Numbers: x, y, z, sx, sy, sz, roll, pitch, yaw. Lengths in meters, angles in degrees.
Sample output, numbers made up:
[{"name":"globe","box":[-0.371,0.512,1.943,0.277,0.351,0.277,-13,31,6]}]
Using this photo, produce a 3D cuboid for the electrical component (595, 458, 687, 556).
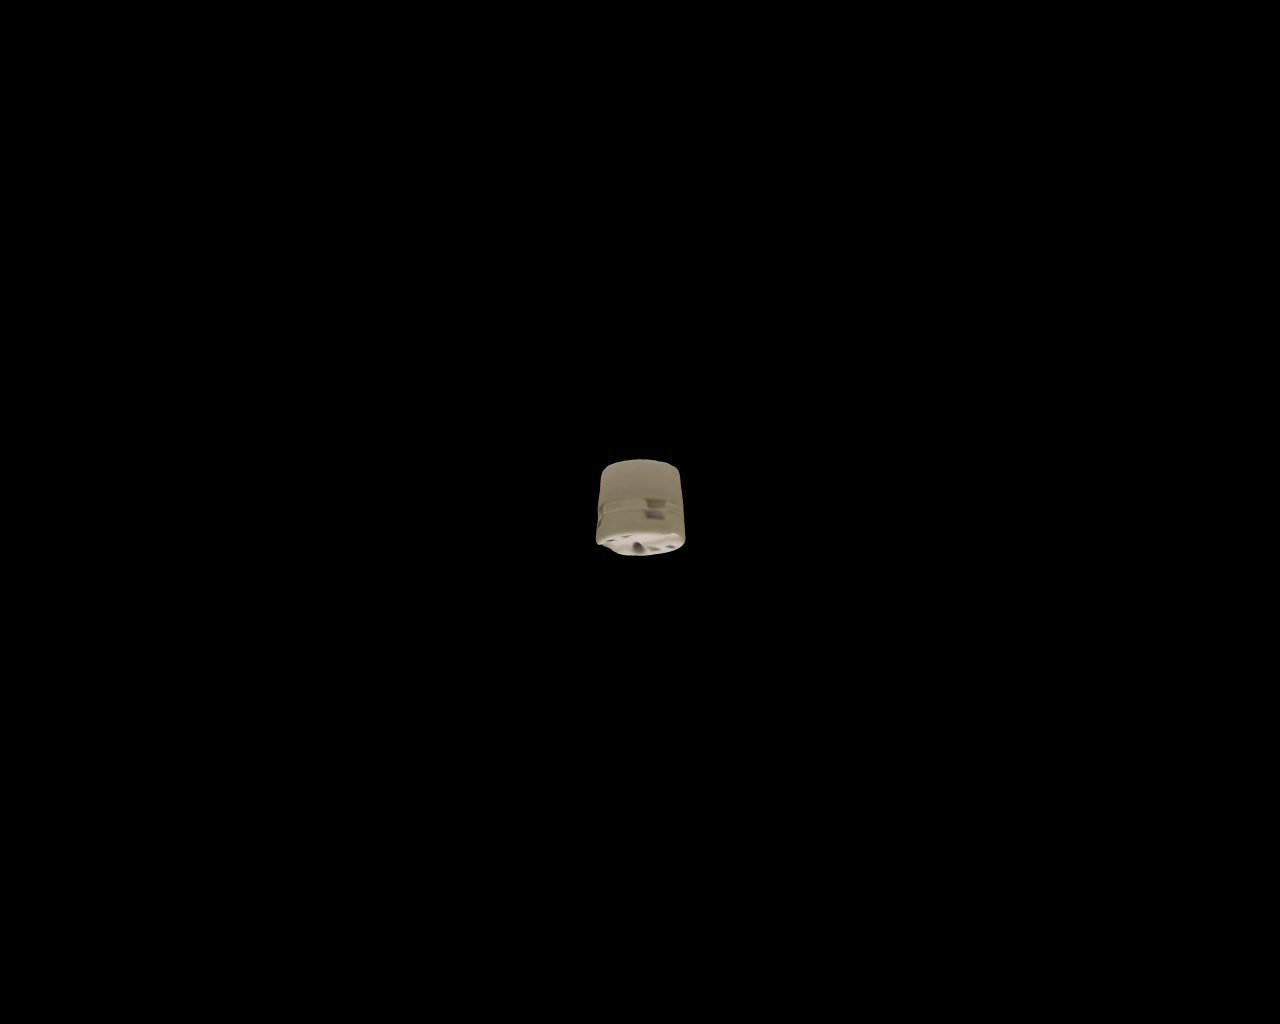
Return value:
[{"name":"electrical component","box":[0.001,-0.003,0.650,0.055,0.047,0.055,0,-16,0]}]
